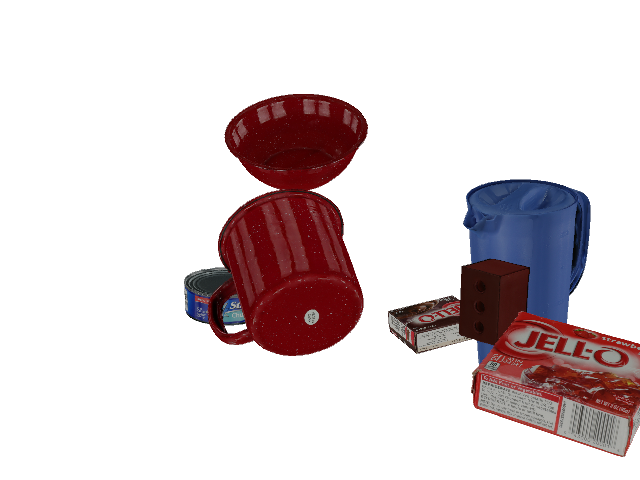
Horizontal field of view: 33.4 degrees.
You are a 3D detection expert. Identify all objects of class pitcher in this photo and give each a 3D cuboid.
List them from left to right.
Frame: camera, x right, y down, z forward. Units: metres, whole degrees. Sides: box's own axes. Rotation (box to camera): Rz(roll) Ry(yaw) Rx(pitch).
[{"bbox_3d":[0.260,0.050,1.338,0.149,0.243,0.145,1,22,14],"label":"pitcher"}]

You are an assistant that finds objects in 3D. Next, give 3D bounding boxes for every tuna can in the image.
[{"bbox_3d":[-0.097,0.057,1.093,0.086,0.034,0.086,2,17,-1],"label":"tuna can"}]

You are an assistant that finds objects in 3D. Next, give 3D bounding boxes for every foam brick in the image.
[{"bbox_3d":[0.180,0.063,1.105,0.051,0.078,0.053,-14,19,-42],"label":"foam brick"}]

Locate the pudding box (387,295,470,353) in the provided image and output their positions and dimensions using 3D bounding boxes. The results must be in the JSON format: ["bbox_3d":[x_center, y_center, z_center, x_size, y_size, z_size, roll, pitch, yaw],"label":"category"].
[{"bbox_3d":[0.167,0.121,1.551,0.113,0.039,0.090,-14,21,-19],"label":"pudding box"}]

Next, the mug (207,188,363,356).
[{"bbox_3d":[-0.029,0.031,0.742,0.117,0.081,0.093,-30,-45,11],"label":"mug"}]

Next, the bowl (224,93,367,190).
[{"bbox_3d":[-0.026,-0.104,1.214,0.162,0.055,0.162,-3,38,2],"label":"bowl"}]

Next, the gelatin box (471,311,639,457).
[{"bbox_3d":[0.139,0.077,0.599,0.089,0.030,0.073,16,31,26],"label":"gelatin box"}]
